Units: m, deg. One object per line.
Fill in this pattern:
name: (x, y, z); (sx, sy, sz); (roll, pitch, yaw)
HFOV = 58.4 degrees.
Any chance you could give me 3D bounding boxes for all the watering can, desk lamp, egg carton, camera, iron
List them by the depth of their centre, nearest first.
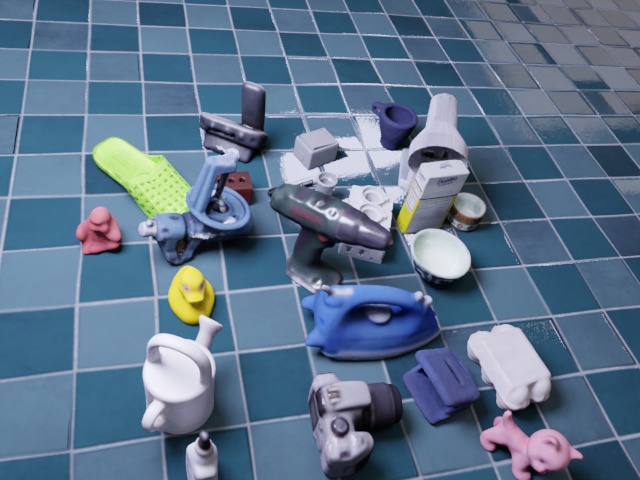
watering can: (-0.198, 0.185, 0.816); (0.101, 0.194, 0.173); (7, 49, -7)
camera: (0.060, 0.268, 0.870); (0.137, 0.101, 0.143); (-3, 51, -15)
iron: (0.104, 0.122, 0.978); (0.258, 0.141, 0.118); (1, 50, -12)
egg carton: (0.328, 0.220, 0.996); (0.107, 0.069, 0.150); (-12, 54, -23)
desk lamp: (0.239, -0.192, 1.229); (0.118, 0.213, 0.203); (12, 49, -3)

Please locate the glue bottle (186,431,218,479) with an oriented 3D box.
glue bottle: (-0.153, 0.291, 0.751); (0.037, 0.173, 0.078); (-8, 52, -19)

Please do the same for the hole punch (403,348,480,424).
hole punch: (0.205, 0.229, 0.945); (0.101, 0.091, 0.108); (-16, 56, -25)

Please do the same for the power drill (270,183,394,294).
power drill: (0.009, 0.004, 1.011); (0.229, 0.208, 0.076); (32, 51, 14)

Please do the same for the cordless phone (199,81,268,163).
cordless phone: (-0.179, -0.271, 1.215); (0.147, 0.185, 0.094); (17, 48, 1)

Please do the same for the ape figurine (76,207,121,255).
ape figurine: (-0.388, -0.022, 1.015); (0.077, 0.092, 0.076); (25, 49, 8)

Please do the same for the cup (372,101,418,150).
cup: (0.165, -0.268, 1.356); (0.117, 0.095, 0.092); (33, 51, 15)

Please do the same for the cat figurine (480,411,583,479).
cat figurine: (0.328, 0.314, 0.884); (0.127, 0.118, 0.067); (40, 53, 20)

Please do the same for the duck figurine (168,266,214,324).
duck figurine: (-0.218, 0.079, 0.973); (0.078, 0.086, 0.104); (-8, 52, -19)

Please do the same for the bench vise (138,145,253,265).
bench vise: (-0.204, -0.054, 1.001); (0.121, 0.220, 0.208); (38, 52, 19)
